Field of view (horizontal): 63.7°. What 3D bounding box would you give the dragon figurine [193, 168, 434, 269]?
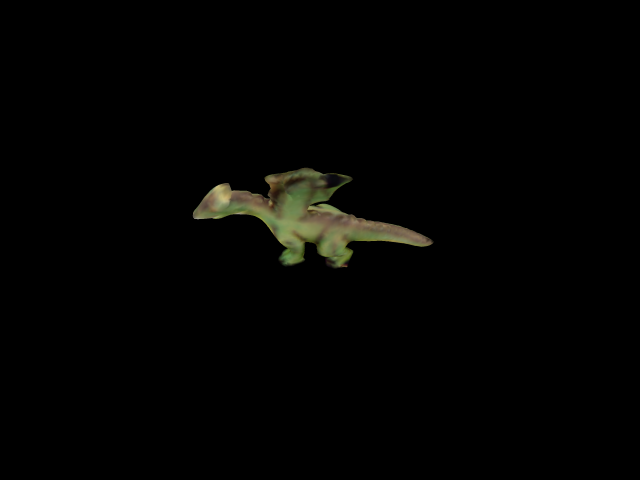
[{"bbox_3d":[0.003,-0.043,0.850,0.410,0.124,0.239,0,-19,0],"label":"dragon figurine"}]
